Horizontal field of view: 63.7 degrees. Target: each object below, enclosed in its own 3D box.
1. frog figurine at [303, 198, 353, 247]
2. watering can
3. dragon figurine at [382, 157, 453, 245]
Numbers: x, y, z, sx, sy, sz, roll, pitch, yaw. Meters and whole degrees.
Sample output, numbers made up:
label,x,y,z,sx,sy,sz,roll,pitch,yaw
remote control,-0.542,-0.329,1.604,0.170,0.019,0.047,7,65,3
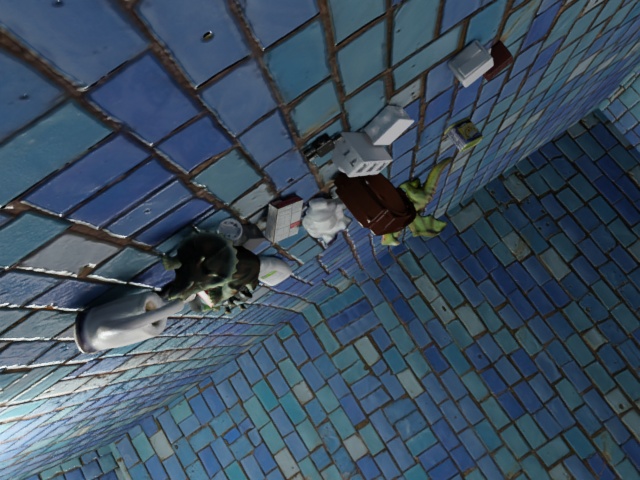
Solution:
label,x,y,z,sx,sy,sz,roll,pitch,yaw
frog figurine,0.005,-0.076,1.510,0.136,0.126,0.157,-30,132,18
watering can,-0.414,0.173,1.182,0.224,0.104,0.348,-15,-179,1
dragon figurine,0.390,-0.121,1.963,0.408,0.246,0.121,-34,161,9
